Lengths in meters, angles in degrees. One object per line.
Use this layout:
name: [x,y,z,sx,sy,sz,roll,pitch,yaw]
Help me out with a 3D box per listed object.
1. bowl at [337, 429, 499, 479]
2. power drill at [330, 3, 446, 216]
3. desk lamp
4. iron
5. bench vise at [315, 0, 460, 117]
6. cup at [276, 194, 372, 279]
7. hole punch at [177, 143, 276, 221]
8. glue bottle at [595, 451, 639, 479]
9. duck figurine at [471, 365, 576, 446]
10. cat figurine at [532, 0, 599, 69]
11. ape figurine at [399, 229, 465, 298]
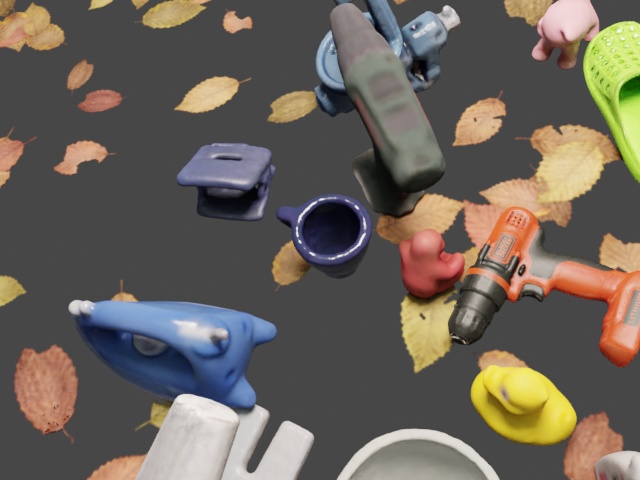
bowl: [0.094,0.269,0.537,0.167,0.075,0.167,-4,62,7]
power drill: [0.073,-0.132,0.676,0.075,0.209,0.229,-23,61,-3]
desk lamp: [-0.109,0.230,0.510,0.117,0.214,0.203,20,67,19]
iron: [-0.188,0.103,0.632,0.257,0.142,0.119,9,64,14]
bench vise: [0.076,-0.278,0.747,0.207,0.220,0.121,-39,63,-11]
cup: [0.006,0.002,0.681,0.117,0.095,0.092,20,67,18]
hole punch: [-0.121,-0.088,0.751,0.108,0.091,0.101,5,63,12]
glue bottle: [0.278,0.212,0.481,0.037,0.173,0.078,-13,61,3]
duck figurine: [0.205,0.158,0.571,0.104,0.086,0.077,25,69,20]
cat figurine: [0.338,-0.299,0.774,0.067,0.118,0.128,29,70,22]
ape figurine: [0.123,0.020,0.654,0.077,0.092,0.076,37,73,24]
